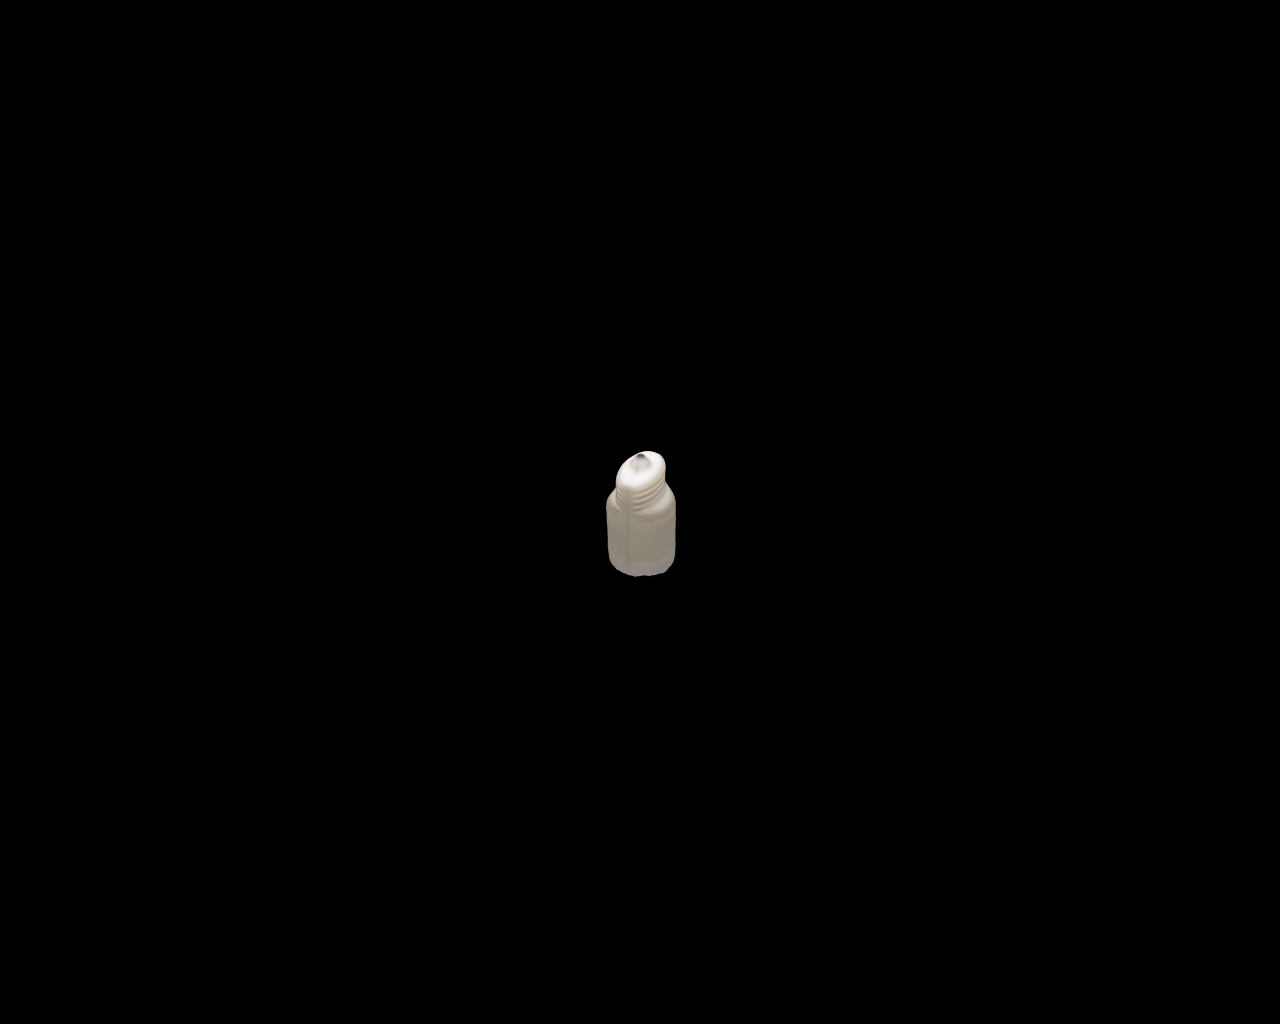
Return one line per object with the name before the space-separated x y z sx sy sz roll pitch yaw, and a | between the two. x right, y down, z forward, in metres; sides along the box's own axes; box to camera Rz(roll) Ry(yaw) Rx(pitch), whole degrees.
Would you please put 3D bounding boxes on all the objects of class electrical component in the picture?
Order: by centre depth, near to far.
electrical component | 0.001 -0.003 0.650 0.043 0.080 0.043 0 38 0
